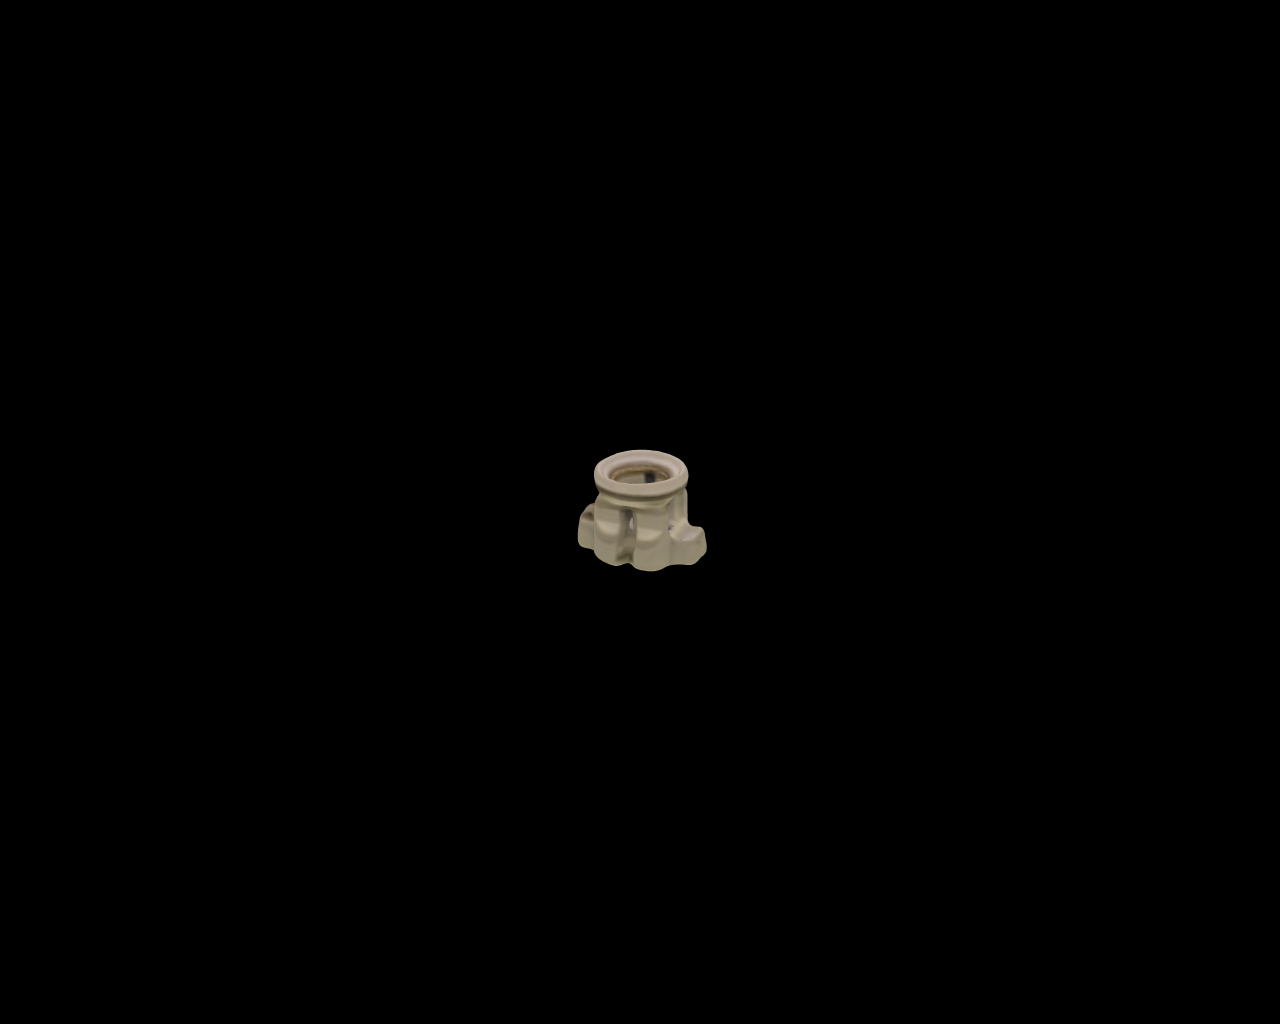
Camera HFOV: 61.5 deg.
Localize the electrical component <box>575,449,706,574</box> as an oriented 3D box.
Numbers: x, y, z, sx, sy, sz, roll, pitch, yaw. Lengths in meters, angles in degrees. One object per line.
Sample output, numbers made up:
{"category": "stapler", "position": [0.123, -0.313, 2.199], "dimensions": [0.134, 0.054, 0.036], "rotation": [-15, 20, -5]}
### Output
{"category": "electrical component", "position": [0.001, -0.003, 0.650], "dimensions": [0.078, 0.056, 0.058], "rotation": [10, 28, 20]}
